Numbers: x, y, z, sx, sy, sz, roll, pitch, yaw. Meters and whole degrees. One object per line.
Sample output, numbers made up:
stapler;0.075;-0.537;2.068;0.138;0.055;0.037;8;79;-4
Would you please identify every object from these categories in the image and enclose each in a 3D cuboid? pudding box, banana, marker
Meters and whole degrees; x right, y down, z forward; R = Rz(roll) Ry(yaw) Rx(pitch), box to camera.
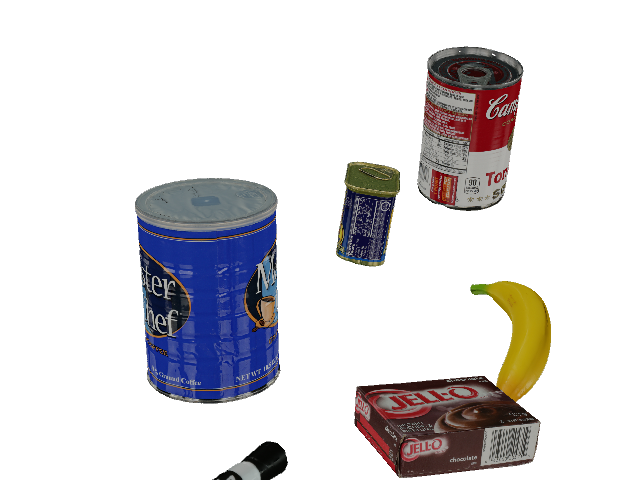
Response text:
pudding box;0.092;0.137;0.797;0.113;0.039;0.090;0;16;-20
banana;0.194;0.092;1.050;0.070;0.037;0.197;-29;24;15
marker;-0.054;0.130;0.528;0.020;0.020;0.120;0;15;33

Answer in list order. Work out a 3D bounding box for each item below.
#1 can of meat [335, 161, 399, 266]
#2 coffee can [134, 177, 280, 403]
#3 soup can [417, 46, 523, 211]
can of meat;0.049;-0.029;1.129;0.057;0.084;0.102;9;19;1
coffee can;-0.082;0.035;0.794;0.103;0.140;0.103;0;20;0
soup can;0.107;-0.081;0.781;0.068;0.102;0.068;2;33;-1
